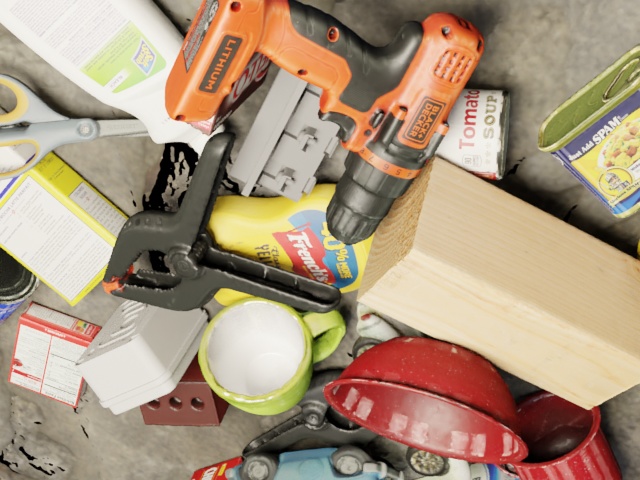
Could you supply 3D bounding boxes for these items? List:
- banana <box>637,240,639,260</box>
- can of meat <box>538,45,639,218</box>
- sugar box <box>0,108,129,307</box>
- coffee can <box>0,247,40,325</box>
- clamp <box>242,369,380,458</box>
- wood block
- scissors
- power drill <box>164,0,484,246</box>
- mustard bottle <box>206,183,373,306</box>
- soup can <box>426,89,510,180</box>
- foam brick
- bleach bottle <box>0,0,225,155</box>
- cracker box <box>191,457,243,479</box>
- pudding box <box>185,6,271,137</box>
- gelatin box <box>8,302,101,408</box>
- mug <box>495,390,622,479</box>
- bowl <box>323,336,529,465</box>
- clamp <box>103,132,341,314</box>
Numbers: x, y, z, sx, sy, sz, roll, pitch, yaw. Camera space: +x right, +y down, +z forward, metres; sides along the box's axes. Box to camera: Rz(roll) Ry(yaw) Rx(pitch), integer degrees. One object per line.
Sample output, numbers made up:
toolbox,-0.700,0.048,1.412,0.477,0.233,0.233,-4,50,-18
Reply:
banana,0.311,0.053,0.843,0.197,0.037,0.070,44,121,-13
can of meat,0.225,-0.077,0.776,0.084,0.057,0.102,41,122,-14
sugar box,-0.251,-0.030,0.935,0.176,0.048,0.093,44,120,-9
coffee can,-0.335,0.051,0.970,0.102,0.102,0.140,42,121,-12
clamp,-0.007,0.164,0.991,0.171,0.039,0.120,8,124,15
wood block,0.144,0.035,0.797,0.206,0.090,0.090,26,144,-12
scissors,-0.205,-0.107,0.875,0.201,0.016,0.096,-18,99,0
power drill,-0.005,-0.091,0.717,0.187,0.057,0.185,16,118,-24
mustard bottle,-0.006,0.001,0.882,0.192,0.058,0.096,-7,120,18
soup can,0.088,-0.081,0.801,0.102,0.068,0.068,5,121,12
foam brick,-0.127,0.138,0.999,0.078,0.051,0.053,-2,119,16
bleach bottle,-0.171,-0.156,0.826,0.103,0.068,0.250,-38,107,21
cracker box,-0.067,0.348,1.043,0.072,0.164,0.213,-23,112,28
pudding box,-0.062,-0.139,0.778,0.039,0.113,0.090,26,124,7
gelatin box,-0.256,0.111,1.030,0.073,0.030,0.089,20,123,0
mug,0.200,0.190,0.928,0.117,0.093,0.081,-9,124,36
bowl,0.086,0.117,0.819,0.162,0.055,0.162,17,158,7
clamp,-0.101,0.001,0.844,0.210,0.036,0.164,-10,119,34
